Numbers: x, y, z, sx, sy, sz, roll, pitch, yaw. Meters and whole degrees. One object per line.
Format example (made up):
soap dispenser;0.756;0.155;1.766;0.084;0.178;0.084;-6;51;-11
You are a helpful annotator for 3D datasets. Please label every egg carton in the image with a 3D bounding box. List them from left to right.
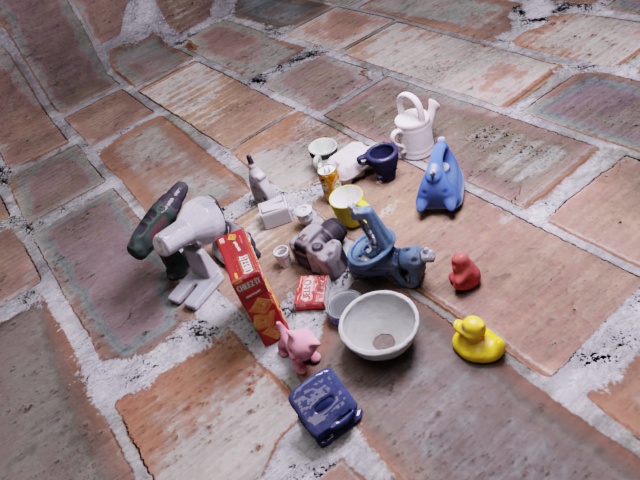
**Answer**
egg carton;0.094;-0.222;1.654;0.150;0.069;0.107;-37;44;-21

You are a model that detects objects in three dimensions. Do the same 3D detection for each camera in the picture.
camera;0.013;0.005;1.405;0.142;0.101;0.137;23;55;38

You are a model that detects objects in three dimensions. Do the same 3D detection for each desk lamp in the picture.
desk lamp;-0.315;0.027;1.417;0.117;0.214;0.203;12;49;31

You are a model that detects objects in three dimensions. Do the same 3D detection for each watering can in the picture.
watering can;0.266;-0.336;1.619;0.100;0.194;0.173;13;50;32

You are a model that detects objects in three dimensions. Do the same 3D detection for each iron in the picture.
iron;0.309;-0.187;1.477;0.118;0.142;0.258;-1;43;20

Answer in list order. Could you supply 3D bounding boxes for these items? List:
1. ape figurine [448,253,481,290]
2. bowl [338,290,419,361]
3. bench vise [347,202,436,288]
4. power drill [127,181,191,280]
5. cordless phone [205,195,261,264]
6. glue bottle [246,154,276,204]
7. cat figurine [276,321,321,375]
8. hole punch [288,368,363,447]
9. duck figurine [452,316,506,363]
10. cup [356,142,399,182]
ape figurine;0.306;0.062;1.236;0.076;0.092;0.078;9;47;29
bowl;0.125;0.188;1.177;0.167;0.075;0.167;-11;41;10
bench vise;0.147;-0.001;1.269;0.207;0.220;0.121;-7;42;14
power drill;-0.389;-0.010;1.491;0.075;0.209;0.230;12;49;32
cordless phone;-0.238;-0.021;1.464;0.094;0.185;0.147;-40;45;-23
glue bottle;-0.173;-0.168;1.614;0.077;0.173;0.037;22;55;38
cat figurine;-0.048;0.212;1.183;0.067;0.118;0.127;-37;43;-20
hole punch;0.011;0.310;1.071;0.109;0.091;0.100;-33;42;-16
duck figurine;0.304;0.184;1.105;0.104;0.086;0.078;14;50;33
cup;0.165;-0.207;1.590;0.117;0.095;0.091;-11;41;9
